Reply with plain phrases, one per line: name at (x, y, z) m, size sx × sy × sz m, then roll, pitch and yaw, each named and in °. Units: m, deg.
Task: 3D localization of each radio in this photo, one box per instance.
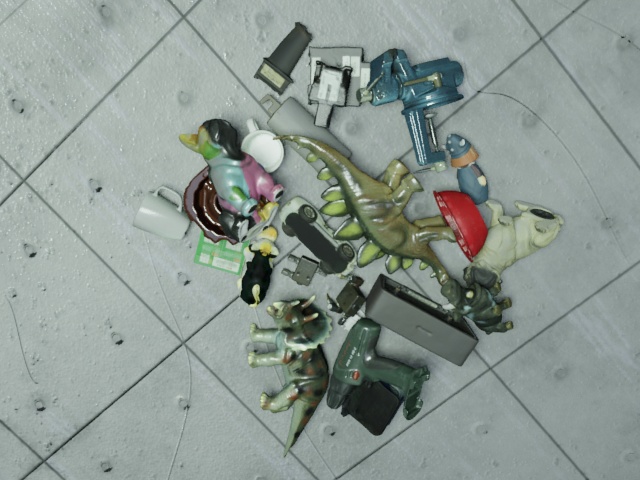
radio at (0.208, 0.163, 1.130) m, size 0.229 × 0.131 × 0.073 m, roll 30°, pitch 103°, yaw -4°

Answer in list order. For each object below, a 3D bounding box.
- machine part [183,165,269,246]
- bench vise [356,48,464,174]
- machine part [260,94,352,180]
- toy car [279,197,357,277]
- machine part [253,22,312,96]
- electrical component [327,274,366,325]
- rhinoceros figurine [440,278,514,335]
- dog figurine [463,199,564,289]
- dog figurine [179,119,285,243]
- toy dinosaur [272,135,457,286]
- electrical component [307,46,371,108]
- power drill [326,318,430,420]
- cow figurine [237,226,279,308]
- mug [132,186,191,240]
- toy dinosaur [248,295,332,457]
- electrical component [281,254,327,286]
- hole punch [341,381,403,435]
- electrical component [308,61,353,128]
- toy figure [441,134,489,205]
machine part at (-0.190, -0.080, 1.115) m, size 0.179 × 0.056 × 0.179 m, roll 0°, pitch 102°, yaw 1°
bench vise at (0.184, -0.241, 1.016) m, size 0.224 × 0.129 × 0.240 m, roll -19°, pitch 99°, yaw -28°
machine part at (-0.021, -0.203, 1.080) m, size 0.243 × 0.079 × 0.079 m, roll 42°, pitch 103°, yaw -6°
toy car at (-0.002, -0.003, 1.135) m, size 0.201 × 0.056 × 0.073 m, roll 45°, pitch 124°, yaw -9°
machine part at (-0.067, -0.361, 1.064) m, size 0.084 × 0.039 × 0.139 m, roll 36°, pitch 105°, yaw 2°
electrical component at (0.056, 0.124, 1.165) m, size 0.045 × 0.078 × 0.102 m, roll 28°, pitch 111°, yaw -28°
rhinoceros figurine at (0.318, 0.131, 1.094) m, size 0.112 × 0.073 × 0.190 m, roll -17°, pitch 141°, yaw 39°
dog figurine at (0.399, 0.026, 1.114) m, size 0.172 × 0.121 × 0.190 m, roll 9°, pitch 119°, yaw 4°
dog figurine at (-0.176, -0.123, 1.024) m, size 0.219 × 0.108 × 0.191 m, roll 49°, pitch 145°, yaw 14°
toy dinosaur at (0.110, -0.059, 1.052) m, size 0.198 × 0.105 × 0.471 m, roll -39°, pitch 106°, yaw 7°
electrical component at (0.043, -0.319, 1.057) m, size 0.134 × 0.058 × 0.114 m, roll 4°, pitch 106°, yaw 2°
power drill at (0.120, 0.296, 1.139) m, size 0.208 × 0.086 × 0.231 m, roll 23°, pitch 105°, yaw 39°
cow figurine at (-0.130, 0.055, 1.135) m, size 0.068 × 0.098 × 0.167 m, roll 11°, pitch 108°, yaw -12°
mug at (-0.325, -0.055, 1.138) m, size 0.107 × 0.081 × 0.109 m, roll 28°, pitch 100°, yaw -14°
toy dinosaur at (-0.046, 0.288, 1.190) m, size 0.192 × 0.131 × 0.404 m, roll -12°, pitch 109°, yaw 7°
electrical component at (-0.033, 0.070, 1.177) m, size 0.094 × 0.021 × 0.063 m, roll 23°, pitch 104°, yaw -3°
hole punch at (0.129, 0.360, 1.217) m, size 0.116 × 0.092 × 0.142 m, roll 35°, pitch 108°, yaw 26°
electrical component at (0.017, -0.273, 1.016) m, size 0.075 × 0.048 × 0.119 m, roll 9°, pitch 105°, yaw 2°
toy figure at (0.295, -0.145, 1.085) m, size 0.064 × 0.058 × 0.154 m, roll -14°, pitch 107°, yaw 30°
